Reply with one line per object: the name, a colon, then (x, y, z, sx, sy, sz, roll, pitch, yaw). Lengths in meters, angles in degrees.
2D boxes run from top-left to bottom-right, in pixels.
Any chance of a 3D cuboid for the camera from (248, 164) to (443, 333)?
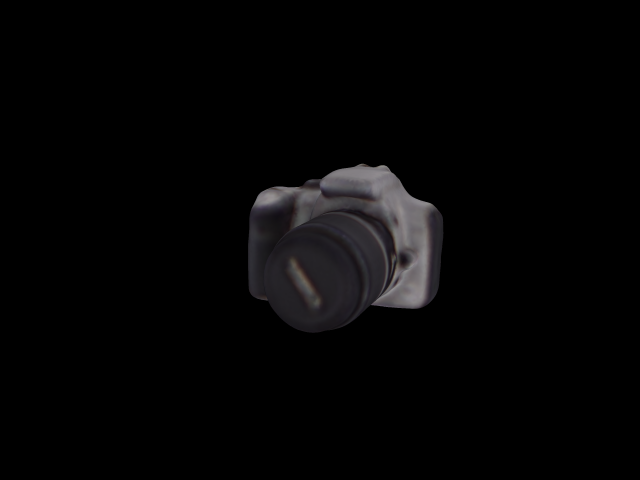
camera: (0.004, 0.001, 0.400, 0.142, 0.101, 0.137, 6, 15, 23)
